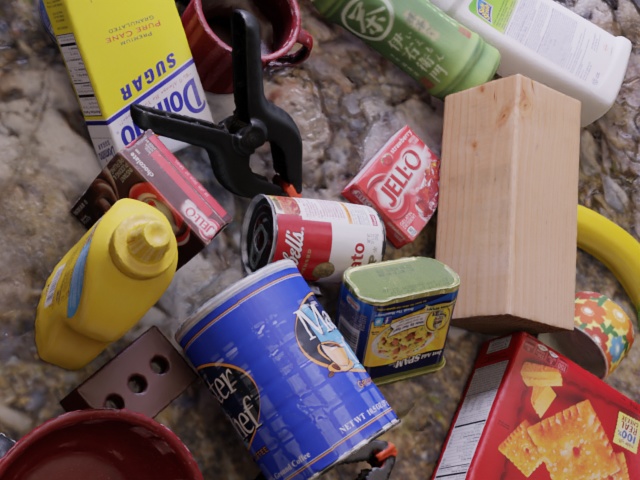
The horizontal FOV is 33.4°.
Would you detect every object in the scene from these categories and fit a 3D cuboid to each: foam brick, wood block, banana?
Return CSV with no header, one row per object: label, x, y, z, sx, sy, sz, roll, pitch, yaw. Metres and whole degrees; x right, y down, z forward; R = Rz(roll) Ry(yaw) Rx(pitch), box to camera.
foam brick,-0.139,0.109,0.773,0.053,0.051,0.078,50,58,-3
wood block,0.163,-0.026,0.930,0.090,0.090,0.206,14,74,-37
banana,0.262,0.007,1.025,0.197,0.037,0.069,36,60,-12

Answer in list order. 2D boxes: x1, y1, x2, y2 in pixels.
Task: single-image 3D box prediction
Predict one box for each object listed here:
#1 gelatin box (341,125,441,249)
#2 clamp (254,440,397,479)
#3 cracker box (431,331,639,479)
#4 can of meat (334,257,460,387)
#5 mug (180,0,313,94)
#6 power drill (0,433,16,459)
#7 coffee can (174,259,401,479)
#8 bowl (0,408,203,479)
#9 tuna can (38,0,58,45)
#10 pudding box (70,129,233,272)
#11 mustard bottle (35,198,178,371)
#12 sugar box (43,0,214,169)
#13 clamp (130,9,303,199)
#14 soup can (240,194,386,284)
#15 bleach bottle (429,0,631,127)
gelatin box,0.073,-0.047,0.951,0.073,0.030,0.089,46,58,-6
clamp,-0.026,0.219,0.793,0.209,0.036,0.164,-22,85,-23
cracker box,0.184,0.208,0.893,0.164,0.072,0.213,33,61,-13
can of meat,0.059,0.065,0.863,0.101,0.084,0.057,-9,34,-29
mug,-0.063,-0.171,0.894,0.117,0.082,0.093,10,68,-24
power drill,-0.304,0.160,0.667,0.187,0.057,0.184,38,57,-10
coffee can,-0.024,0.099,0.760,0.102,0.103,0.140,-28,77,-32
bowl,-0.156,0.188,0.702,0.161,0.055,0.162,1,89,-31
tuna can,-0.182,-0.191,0.868,0.086,0.034,0.086,9,69,-24
pudding box,-0.126,-0.019,0.789,0.090,0.114,0.039,48,55,-5
mustard bottle,-0.141,0.024,0.719,0.058,0.192,0.096,25,63,-18
sugar box,-0.151,-0.149,0.826,0.093,0.048,0.176,-29,109,-32
clamp,-0.058,-0.096,0.845,0.120,0.039,0.171,-46,135,3
soup can,-0.006,0.001,0.871,0.102,0.069,0.068,5,70,-26
bleach bottle,0.183,-0.215,1.050,0.250,0.068,0.102,30,61,-12
